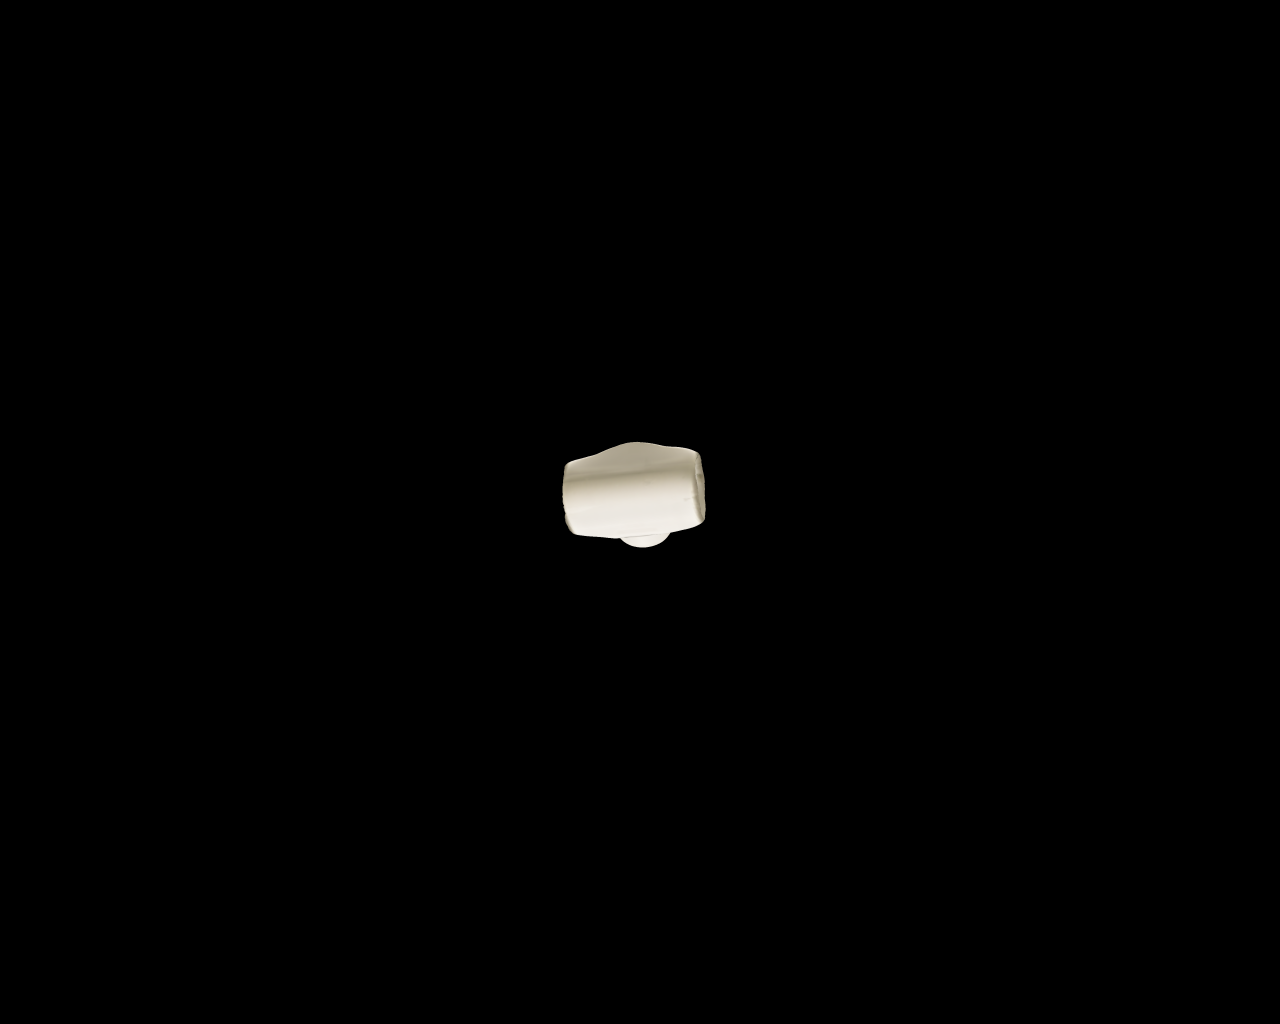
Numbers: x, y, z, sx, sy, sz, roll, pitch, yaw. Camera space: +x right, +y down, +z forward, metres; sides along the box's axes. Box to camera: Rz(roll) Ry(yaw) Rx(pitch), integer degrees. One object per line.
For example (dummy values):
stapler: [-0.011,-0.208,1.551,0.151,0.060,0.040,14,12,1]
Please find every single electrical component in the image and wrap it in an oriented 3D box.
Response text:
electrical component: [0.001,-0.003,0.650,0.077,0.043,0.079,-6,-32,9]
